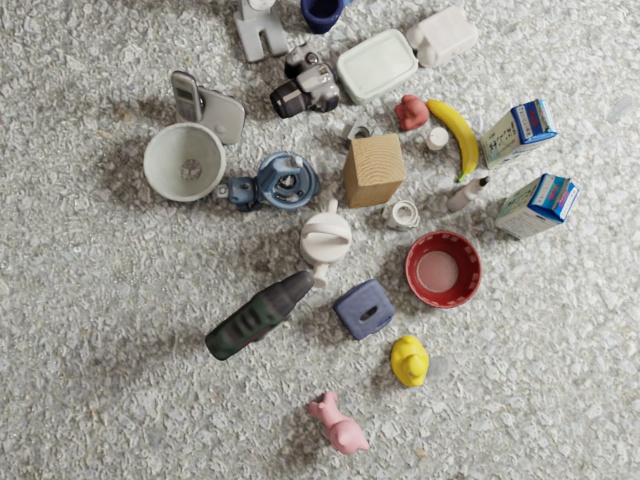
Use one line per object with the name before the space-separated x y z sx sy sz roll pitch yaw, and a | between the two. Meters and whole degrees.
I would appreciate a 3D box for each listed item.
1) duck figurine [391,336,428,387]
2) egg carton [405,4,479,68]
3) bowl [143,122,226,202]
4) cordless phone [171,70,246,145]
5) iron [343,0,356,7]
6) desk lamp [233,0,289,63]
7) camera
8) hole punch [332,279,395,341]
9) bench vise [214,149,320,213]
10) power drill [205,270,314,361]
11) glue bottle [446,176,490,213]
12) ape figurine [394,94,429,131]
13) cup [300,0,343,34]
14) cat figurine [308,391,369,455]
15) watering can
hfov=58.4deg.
duck figurine | 0.185 0.245 1.149 0.077 0.086 0.104 -8 82 -4
egg carton | 0.270 -0.448 1.263 0.150 0.069 0.107 -32 84 -7
bowl | -0.275 -0.154 1.192 0.167 0.074 0.167 0 82 -3
cordless phone | -0.227 -0.272 1.156 0.147 0.185 0.094 15 81 0
iron | 0.076 -0.649 1.248 0.118 0.141 0.258 29 81 2
desk lamp | -0.134 -0.513 1.181 0.118 0.213 0.203 -18 83 -5
camera | -0.043 -0.331 1.216 0.137 0.101 0.143 -29 84 -6
hole punch | 0.092 0.141 1.157 0.109 0.091 0.101 -37 85 -7
bench vise | -0.097 -0.105 1.120 0.207 0.219 0.121 -27 83 -6
power drill | -0.108 0.140 1.089 0.230 0.208 0.075 -38 85 -7
glue bottle | 0.311 -0.102 1.162 0.078 0.173 0.037 -40 85 -7
ape figurine | 0.198 -0.276 1.223 0.076 0.092 0.078 20 81 1
cup | -0.006 -0.501 1.245 0.092 0.095 0.118 -39 85 -7
cat figurine | 0.035 0.362 1.109 0.067 0.117 0.128 -38 85 -7
watering can | 0.013 0.004 1.122 0.101 0.194 0.173 -11 82 -4
